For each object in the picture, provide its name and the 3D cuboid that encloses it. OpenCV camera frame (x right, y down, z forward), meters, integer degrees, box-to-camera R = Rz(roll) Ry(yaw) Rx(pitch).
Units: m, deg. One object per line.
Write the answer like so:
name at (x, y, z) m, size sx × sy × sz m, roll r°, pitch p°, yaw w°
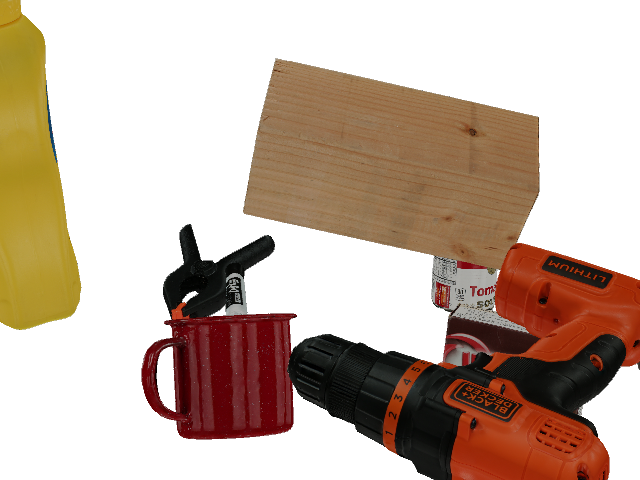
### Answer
pudding box at (0.152, 0.106, 0.842) m, size 0.114 × 0.090 × 0.039 m, roll 11°, pitch 21°, yaw 18°
soup can at (0.153, 0.019, 1.120) m, size 0.068 × 0.102 × 0.068 m, roll 2°, pitch 16°, yaw -1°
marker at (-0.076, 0.048, 0.959) m, size 0.020 × 0.020 × 0.121 m, roll 0°, pitch 19°, yaw -5°
power drill at (0.099, 0.068, 0.615) m, size 0.185 × 0.057 × 0.187 m, roll 22°, pitch 37°, yaw 28°
clamp at (-0.123, 0.039, 1.241) m, size 0.120 × 0.039 × 0.171 m, roll -2°, pitch 39°, yaw 13°
mug at (-0.070, 0.094, 0.736) m, size 0.117 × 0.081 × 0.093 m, roll 2°, pitch -7°, yaw -41°
wood block at (0.053, -0.058, 0.814) m, size 0.206 × 0.090 × 0.090 m, roll 12°, pitch -43°, yaw -2°
mustard bottle at (-0.168, -0.055, 0.557) m, size 0.058 × 0.192 × 0.096 m, roll -14°, pitch 32°, yaw -22°
